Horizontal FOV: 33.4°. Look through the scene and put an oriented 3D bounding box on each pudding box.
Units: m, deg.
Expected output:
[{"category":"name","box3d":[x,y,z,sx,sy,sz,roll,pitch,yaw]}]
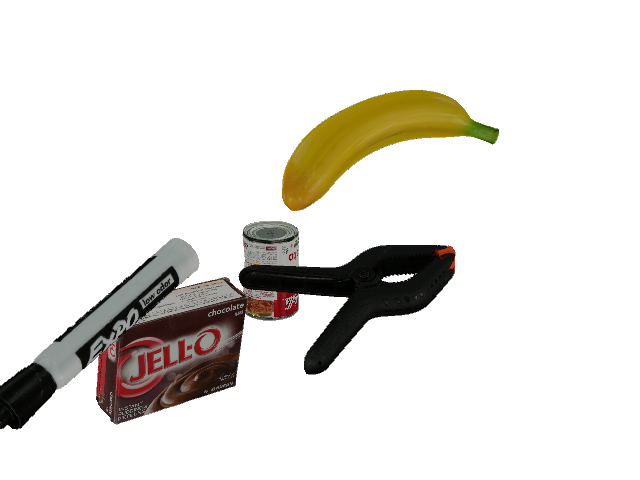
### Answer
[{"category":"pudding box","box3d":[-0.115,0.083,0.827,0.113,0.090,0.039,-15,40,-36]}]

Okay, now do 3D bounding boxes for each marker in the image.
[{"category":"marker","box3d":[-0.098,0.039,0.466,0.020,0.020,0.121,0,33,42]}]

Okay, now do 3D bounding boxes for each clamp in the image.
[{"category":"clamp","box3d":[0.042,0.054,1.027,0.209,0.036,0.165,-13,37,-14]}]

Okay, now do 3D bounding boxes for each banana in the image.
[{"category":"banana","box3d":[0.039,-0.073,0.763,0.197,0.037,0.070,-22,42,-32]}]

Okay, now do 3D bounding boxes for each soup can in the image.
[{"category":"soup can","box3d":[-0.060,0.035,1.267,0.068,0.102,0.068,1,22,-1]}]
